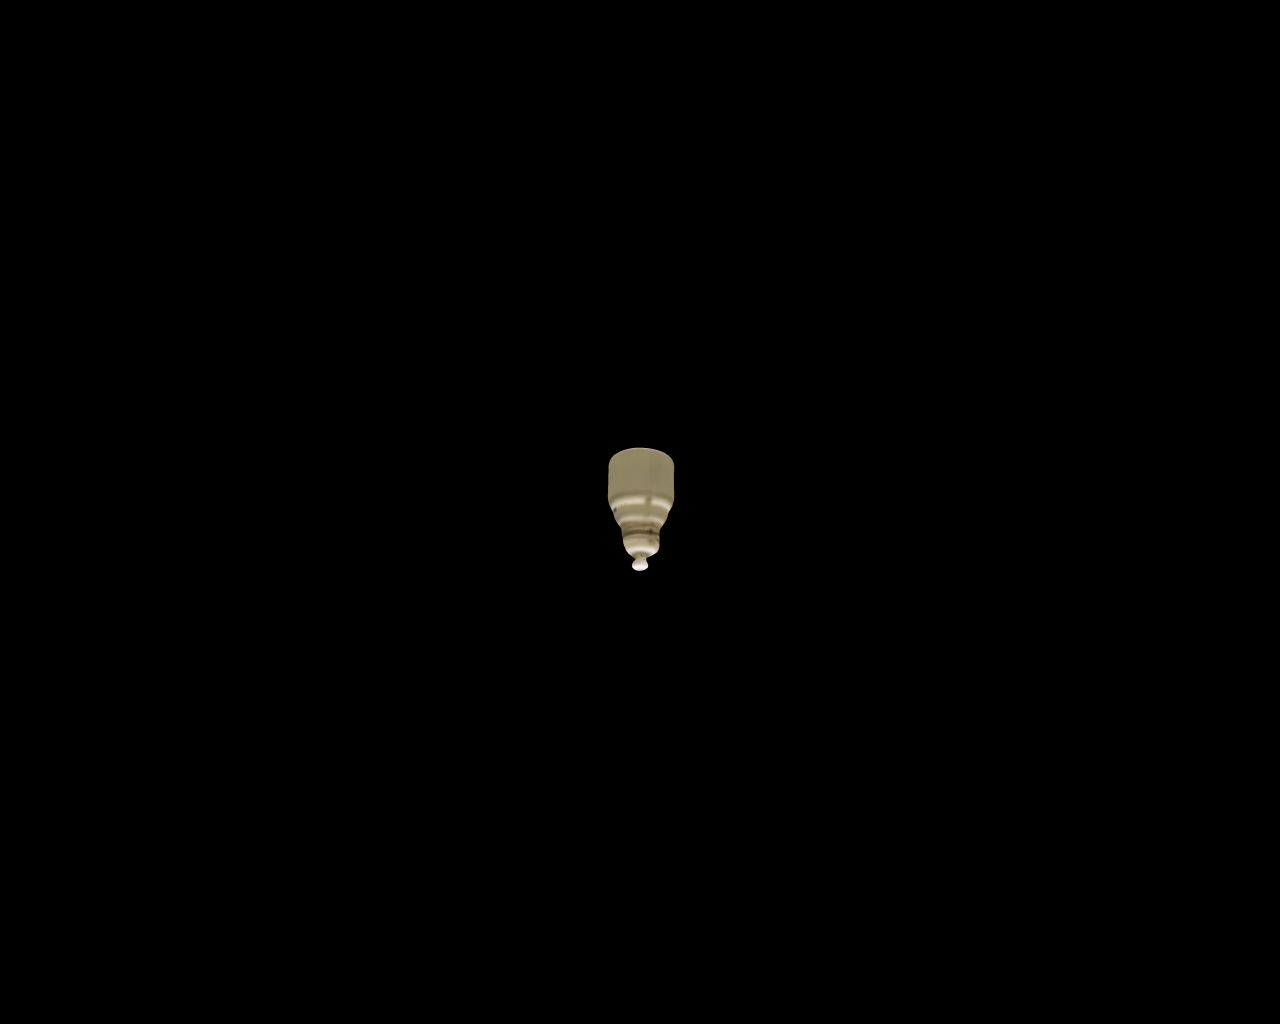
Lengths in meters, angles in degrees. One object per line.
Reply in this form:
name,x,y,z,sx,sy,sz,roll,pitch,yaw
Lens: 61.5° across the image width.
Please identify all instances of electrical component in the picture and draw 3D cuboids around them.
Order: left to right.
electrical component,0.001,-0.003,0.650,0.040,0.078,0.040,0,-19,0
